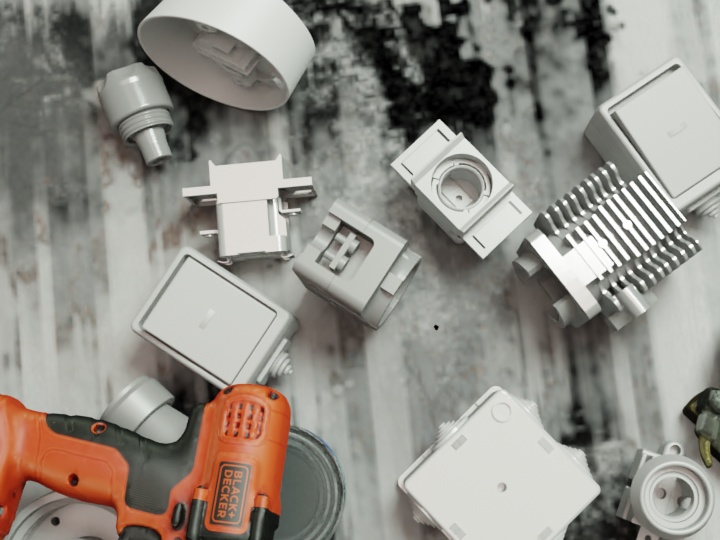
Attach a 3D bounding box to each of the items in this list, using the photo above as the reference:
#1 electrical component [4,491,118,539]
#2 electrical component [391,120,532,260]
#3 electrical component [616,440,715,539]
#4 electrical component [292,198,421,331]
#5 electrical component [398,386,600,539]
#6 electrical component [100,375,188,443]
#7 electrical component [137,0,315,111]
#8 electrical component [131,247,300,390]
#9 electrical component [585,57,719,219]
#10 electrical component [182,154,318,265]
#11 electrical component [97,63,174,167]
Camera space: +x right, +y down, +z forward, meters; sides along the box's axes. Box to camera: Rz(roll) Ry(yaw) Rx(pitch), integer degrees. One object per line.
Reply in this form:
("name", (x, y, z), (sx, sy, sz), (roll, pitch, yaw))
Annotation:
("electrical component", (-0.166, 0.179, 0.644), (0.108, 0.060, 0.108), (0, 82, 3))
("electrical component", (0.062, -0.047, 0.665), (0.042, 0.064, 0.081), (-43, 81, -3))
("electrical component", (0.181, 0.133, 0.637), (0.048, 0.055, 0.066), (20, 83, 5))
("electrical component", (0.000, 0.000, 0.648), (0.056, 0.089, 0.050), (32, 84, 7))
("electrical component", (0.083, 0.129, 0.646), (0.100, 0.048, 0.099), (-44, 83, -4))
("electrical component", (-0.126, 0.098, 0.662), (0.055, 0.045, 0.045), (42, 86, 8))
("electrical component", (-0.080, -0.142, 0.671), (0.099, 0.099, 0.064), (34, 78, 7))
("electrical component", (-0.083, 0.037, 0.661), (0.096, 0.061, 0.061), (32, 85, 7))
("electrical component", (0.194, -0.073, 0.663), (0.062, 0.061, 0.096), (-34, 81, -3))
("electrical component", (-0.067, -0.037, 0.681), (0.081, 0.042, 0.063), (-5, 85, 3))
("electrical component", (-0.140, -0.098, 0.693), (0.043, 0.043, 0.062), (-23, 83, -1))
